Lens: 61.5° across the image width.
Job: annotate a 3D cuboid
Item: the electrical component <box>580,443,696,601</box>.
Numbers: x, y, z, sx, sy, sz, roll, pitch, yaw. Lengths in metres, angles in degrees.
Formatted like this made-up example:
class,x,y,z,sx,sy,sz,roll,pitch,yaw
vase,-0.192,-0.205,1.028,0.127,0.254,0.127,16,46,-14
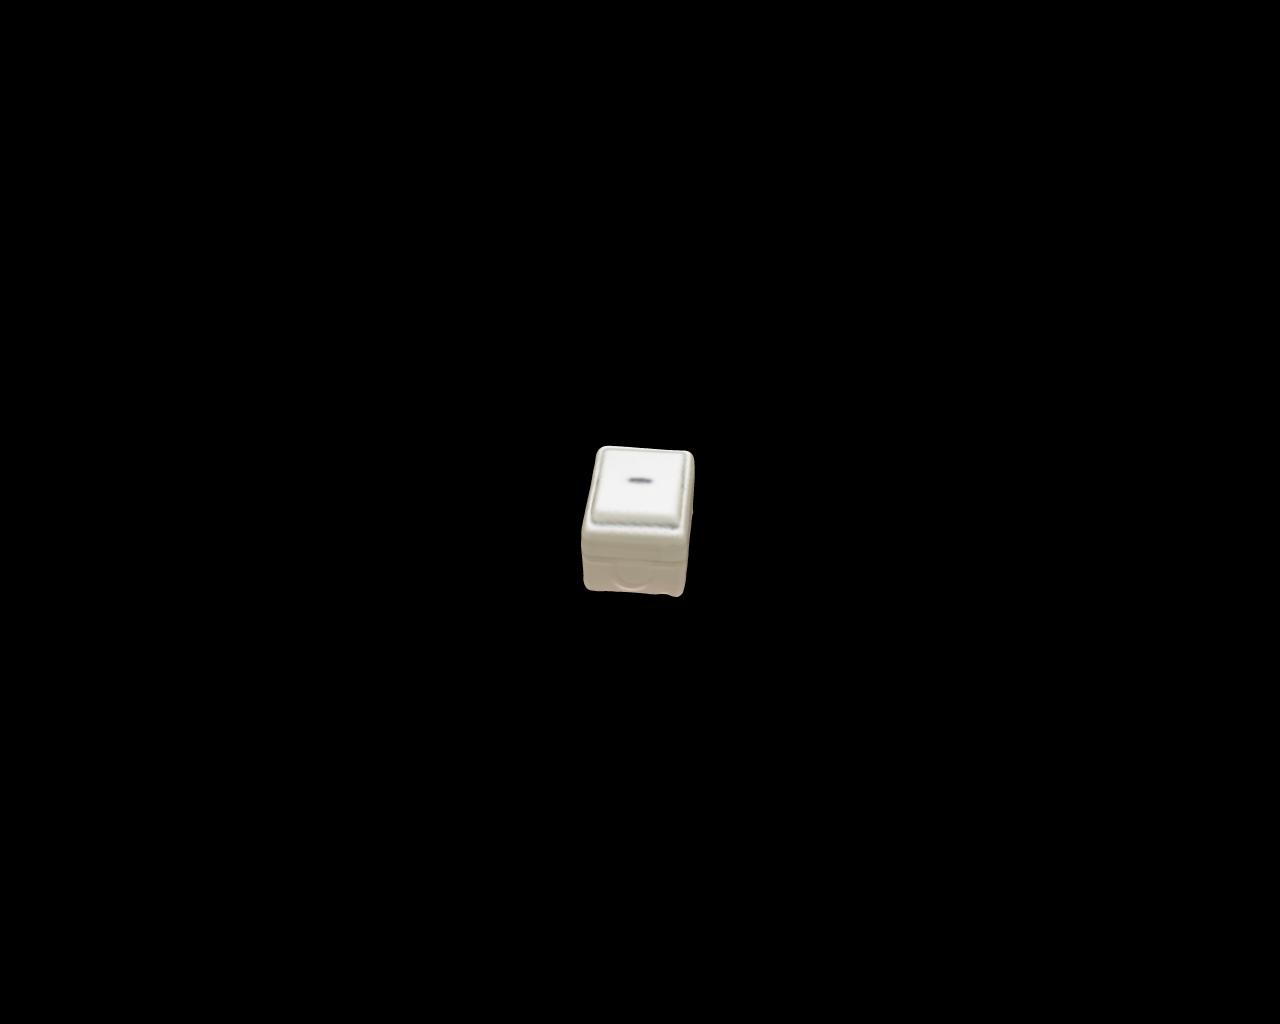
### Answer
class,x,y,z,sx,sy,sz,roll,pitch,yaw
electrical component,0.001,-0.003,0.650,0.062,0.061,0.096,4,44,4
